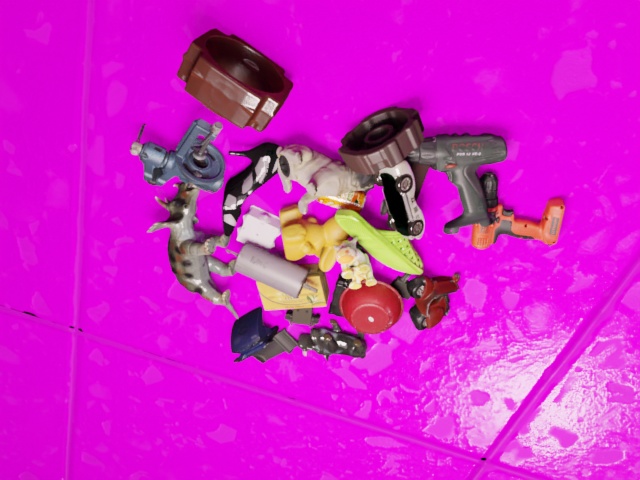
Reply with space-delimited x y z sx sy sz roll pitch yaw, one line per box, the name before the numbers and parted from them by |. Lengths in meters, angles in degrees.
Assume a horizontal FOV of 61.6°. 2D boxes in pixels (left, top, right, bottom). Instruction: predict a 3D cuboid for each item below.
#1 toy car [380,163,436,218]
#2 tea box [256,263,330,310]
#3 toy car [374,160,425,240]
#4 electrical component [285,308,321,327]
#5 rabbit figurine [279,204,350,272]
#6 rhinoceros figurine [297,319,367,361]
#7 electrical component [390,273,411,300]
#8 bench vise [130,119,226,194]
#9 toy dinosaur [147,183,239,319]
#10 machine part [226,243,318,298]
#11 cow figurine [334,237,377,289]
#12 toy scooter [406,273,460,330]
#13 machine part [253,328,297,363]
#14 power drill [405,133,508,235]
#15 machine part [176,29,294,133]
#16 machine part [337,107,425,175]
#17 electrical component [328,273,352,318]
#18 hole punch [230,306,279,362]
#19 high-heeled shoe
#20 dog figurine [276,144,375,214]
toy car | 0.199 -0.123 1.197 0.089 0.053 0.202 12 118 -9
tea box | -0.068 0.120 1.381 0.170 0.068 0.098 -6 120 15
toy car | 0.171 -0.083 1.131 0.074 0.056 0.201 21 144 44
electrical component | -0.049 0.198 1.441 0.102 0.045 0.078 0 92 7
rabbit figurine | -0.003 -0.004 1.273 0.173 0.122 0.162 -15 122 -3
rhinoceros figurine | 0.034 0.277 1.459 0.190 0.073 0.112 5 132 5
electrical component | 0.212 0.122 1.358 0.063 0.021 0.094 30 122 -9
bench vise | -0.295 -0.197 1.190 0.223 0.129 0.240 32 139 -18
toy dinosaur | -0.321 0.053 1.365 0.192 0.131 0.404 11 127 18
machine part | -0.116 0.073 1.290 0.243 0.079 0.079 25 122 3
cow figurine | 0.078 0.040 1.247 0.068 0.098 0.167 -16 146 11
toy scooter | 0.286 0.143 1.326 0.135 0.075 0.183 -22 132 -9
machine part | -0.127 0.304 1.520 0.139 0.039 0.084 -34 115 24
power drill | 0.277 -0.120 1.124 0.232 0.086 0.207 -11 97 6
machine part | -0.164 -0.314 1.061 0.201 0.201 0.087 34 123 -11
machine part | 0.125 -0.201 1.090 0.179 0.179 0.056 -20 122 20
electrical component | 0.089 0.141 1.372 0.115 0.058 0.134 13 122 0
hole punch | -0.187 0.255 1.461 0.142 0.116 0.092 -29 104 24
high-heeled shoe | -0.151 -0.112 1.253 0.145 0.086 0.248 6 122 -8
dog figurine | 0.018 -0.161 1.183 0.172 0.190 0.121 62 151 8
